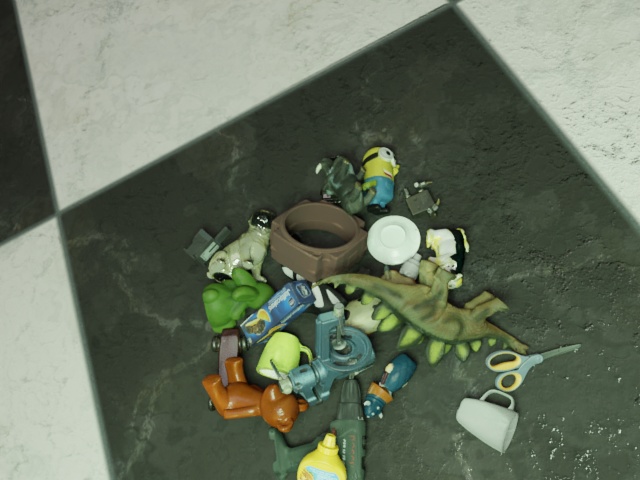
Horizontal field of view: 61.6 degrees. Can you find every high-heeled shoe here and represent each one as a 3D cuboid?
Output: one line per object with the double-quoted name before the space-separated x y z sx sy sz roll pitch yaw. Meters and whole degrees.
"high-heeled shoe" -0.010 0.073 1.276 0.145 0.086 0.249 -20 58 22

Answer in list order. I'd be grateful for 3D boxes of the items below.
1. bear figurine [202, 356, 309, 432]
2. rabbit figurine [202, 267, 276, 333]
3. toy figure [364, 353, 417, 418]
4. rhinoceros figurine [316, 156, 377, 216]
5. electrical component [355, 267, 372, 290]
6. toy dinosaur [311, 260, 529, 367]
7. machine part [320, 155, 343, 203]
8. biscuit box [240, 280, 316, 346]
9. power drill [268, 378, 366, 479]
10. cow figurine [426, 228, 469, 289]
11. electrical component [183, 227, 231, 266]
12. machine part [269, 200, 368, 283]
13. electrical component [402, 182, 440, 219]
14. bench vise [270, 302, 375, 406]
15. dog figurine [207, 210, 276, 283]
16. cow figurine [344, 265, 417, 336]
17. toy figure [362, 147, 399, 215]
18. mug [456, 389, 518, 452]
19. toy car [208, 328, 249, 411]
"bear figurine" -0.133 0.331 1.141 0.196 0.120 0.131 -5 107 32
"rabbit figurine" -0.192 0.132 1.302 0.170 0.159 0.121 -9 54 -5
"toy figure" 0.147 0.316 1.160 0.064 0.058 0.154 43 80 4
"rhinoceros figurine" 0.059 -0.140 1.320 0.112 0.073 0.190 -52 48 27
"electrical component" 0.092 0.090 1.264 0.063 0.094 0.021 -32 102 1
"toy dinosaur" 0.221 0.147 1.131 0.471 0.105 0.198 27 92 -1
"machine part" 0.038 -0.156 1.410 0.084 0.039 0.139 -5 67 19
"biscuit box" -0.098 0.169 1.237 0.202 0.063 0.059 -44 64 32
"power drill" -0.002 0.423 1.153 0.207 0.086 0.232 -9 68 4
"cow figurine" 0.297 0.053 1.231 0.098 0.068 0.167 -5 67 7
"electrical component" -0.293 0.005 1.413 0.048 0.074 0.119 36 85 25
"machine part" -0.003 -0.004 1.276 0.202 0.087 0.201 29 44 26
"electrical component" 0.251 -0.097 1.319 0.078 0.045 0.102 -17 63 7
"bench vise" 0.014 0.226 1.102 0.224 0.240 0.129 -9 39 -12
"dog figurine" -0.200 0.014 1.382 0.172 0.121 0.190 -1 53 12
"cow figurine" 0.134 0.144 1.229 0.195 0.085 0.127 -29 64 7
"toy figure" 0.144 -0.151 1.354 0.089 0.082 0.180 0 71 22
"mug" 0.336 0.352 1.081 0.107 0.080 0.109 17 77 32
"toy car" -0.213 0.311 1.269 0.089 0.053 0.202 -5 70 9
